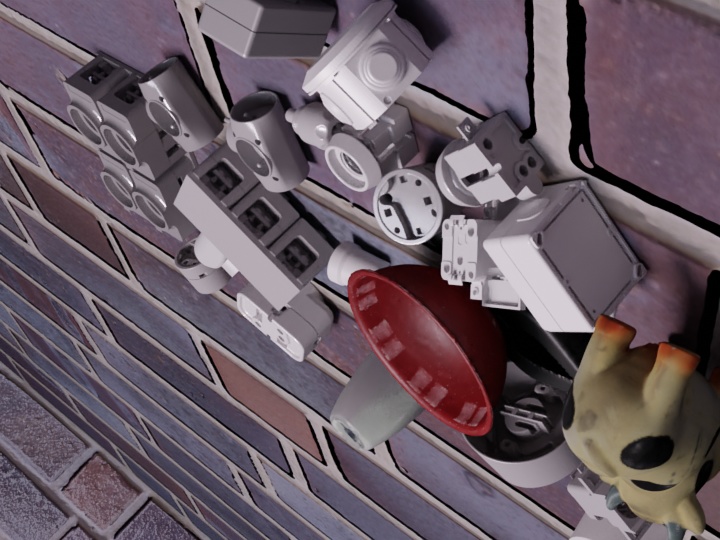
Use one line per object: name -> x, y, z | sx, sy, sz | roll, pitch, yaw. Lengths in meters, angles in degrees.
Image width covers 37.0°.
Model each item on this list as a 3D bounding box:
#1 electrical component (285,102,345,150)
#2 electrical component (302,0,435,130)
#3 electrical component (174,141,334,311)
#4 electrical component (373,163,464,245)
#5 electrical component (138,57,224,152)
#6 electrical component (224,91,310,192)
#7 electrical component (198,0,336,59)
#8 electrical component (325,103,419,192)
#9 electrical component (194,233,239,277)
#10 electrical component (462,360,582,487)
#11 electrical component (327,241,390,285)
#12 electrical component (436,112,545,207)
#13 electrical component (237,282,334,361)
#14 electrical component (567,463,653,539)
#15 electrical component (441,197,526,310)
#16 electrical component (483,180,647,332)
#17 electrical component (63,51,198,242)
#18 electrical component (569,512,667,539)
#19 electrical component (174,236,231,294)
electrical component -> -0.036, -0.116, 0.846 | 0.061, 0.035, 0.035 | 25, 150, 44
electrical component -> 0.005, -0.132, 0.694 | 0.051, 0.080, 0.080 | 44, 158, -11
electrical component -> -0.100, -0.043, 1.039 | 0.150, 0.061, 0.089 | 46, 157, -2
electrical component -> 0.044, -0.050, 0.780 | 0.055, 0.047, 0.055 | 8, 108, 27
electrical component -> -0.174, -0.153, 1.001 | 0.079, 0.044, 0.077 | 9, 139, 54
electrical component -> -0.088, -0.113, 0.924 | 0.079, 0.044, 0.077 | 23, 149, 41
electrical component -> -0.056, -0.186, 0.722 | 0.047, 0.083, 0.075 | 34, 117, 25
electrical component -> 0.008, -0.090, 0.787 | 0.048, 0.055, 0.066 | 28, 152, 35
electrical component -> -0.140, -0.019, 1.169 | 0.079, 0.043, 0.077 | 46, 157, -3
electrical component -> 0.138, 0.126, 0.880 | 0.099, 0.099, 0.064 | 14, 148, 51
electrical component -> 0.000, 0.000, 0.975 | 0.046, 0.040, 0.040 | 25, 151, 26
electrical component -> 0.082, -0.069, 0.712 | 0.066, 0.048, 0.055 | 50, 149, -12
electrical component -> -0.077, 0.042, 1.146 | 0.095, 0.059, 0.053 | 39, 156, 13
electrical component -> 0.218, 0.192, 0.929 | 0.081, 0.042, 0.064 | 51, 160, -12
electrical component -> 0.092, -0.013, 0.749 | 0.042, 0.064, 0.081 | 3, 92, 56
electrical component -> 0.136, -0.003, 0.711 | 0.096, 0.061, 0.061 | 52, 156, -17
electrical component -> -0.230, -0.123, 1.125 | 0.105, 0.060, 0.186 | 30, 153, 31
electrical component -> 0.242, 0.266, 0.987 | 0.108, 0.060, 0.108 | 36, 156, 19
electrical component -> -0.180, -0.006, 1.247 | 0.055, 0.055, 0.047 | 21, 151, 44
